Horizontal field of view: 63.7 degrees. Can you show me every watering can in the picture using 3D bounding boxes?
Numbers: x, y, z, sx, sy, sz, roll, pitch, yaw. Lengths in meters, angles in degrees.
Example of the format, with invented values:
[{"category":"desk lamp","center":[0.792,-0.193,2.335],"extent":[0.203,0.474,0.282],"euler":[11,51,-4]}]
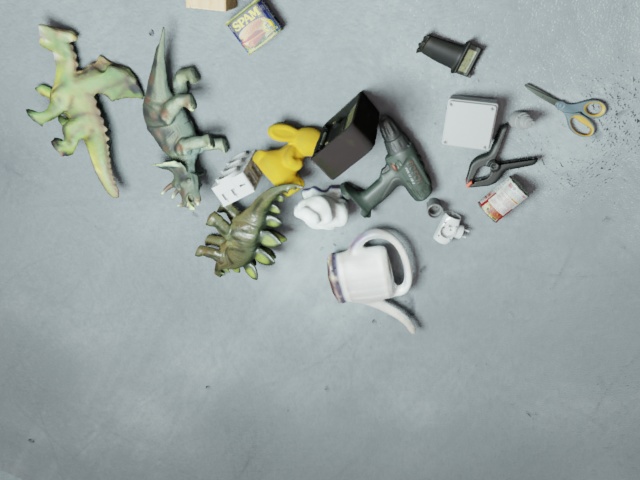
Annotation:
[{"category":"watering can","center":[0.142,0.128,1.386],"extent":[0.224,0.106,0.341],"euler":[-9,116,12]}]

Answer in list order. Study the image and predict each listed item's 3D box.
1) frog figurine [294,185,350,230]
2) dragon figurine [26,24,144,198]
[{"category":"frog figurine","center":[0.004,-0.064,1.271],"extent":[0.137,0.163,0.120],"euler":[13,120,-1]},{"category":"dragon figurine","center":[-0.539,-0.319,1.236],"extent":[0.241,0.124,0.405],"euler":[-31,112,11]}]
